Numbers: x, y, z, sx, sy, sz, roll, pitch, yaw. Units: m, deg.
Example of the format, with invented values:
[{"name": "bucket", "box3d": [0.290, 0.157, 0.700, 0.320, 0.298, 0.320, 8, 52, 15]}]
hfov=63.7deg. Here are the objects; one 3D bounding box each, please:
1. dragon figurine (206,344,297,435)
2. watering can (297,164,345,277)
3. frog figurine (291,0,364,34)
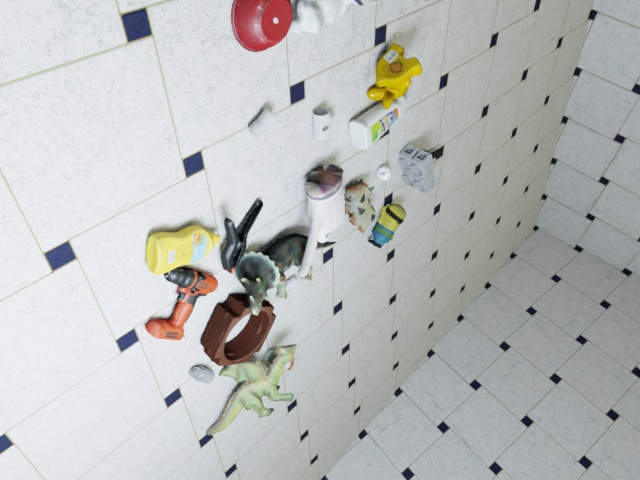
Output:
[{"name": "dragon figurine", "box3d": [-0.240, 0.473, 1.682, 0.411, 0.238, 0.124, -30, 28, -5]}, {"name": "watering can", "box3d": [0.005, -0.075, 1.494, 0.104, 0.219, 0.356, 10, 44, 18]}, {"name": "frog figurine", "box3d": [-0.003, -0.536, 1.170, 0.158, 0.124, 0.137, -35, -15, 18]}]
